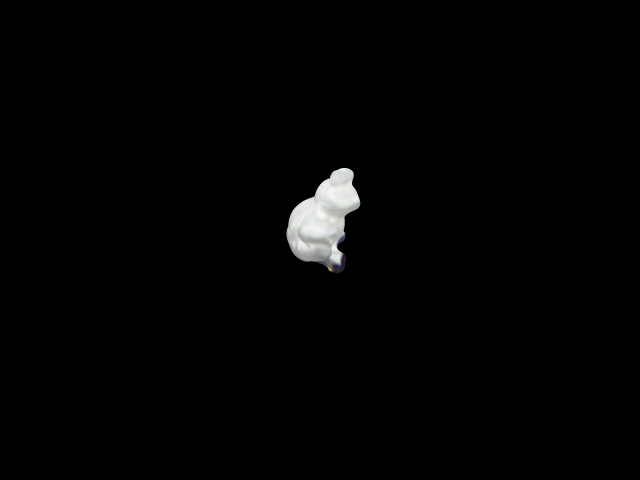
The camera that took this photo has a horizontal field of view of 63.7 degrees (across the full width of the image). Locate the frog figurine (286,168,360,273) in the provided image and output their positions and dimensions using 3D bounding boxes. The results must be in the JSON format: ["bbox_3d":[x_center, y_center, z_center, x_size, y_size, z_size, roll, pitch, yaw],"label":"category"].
[{"bbox_3d":[0.003,-0.043,0.850,0.123,0.155,0.140,14,45,15],"label":"frog figurine"}]
